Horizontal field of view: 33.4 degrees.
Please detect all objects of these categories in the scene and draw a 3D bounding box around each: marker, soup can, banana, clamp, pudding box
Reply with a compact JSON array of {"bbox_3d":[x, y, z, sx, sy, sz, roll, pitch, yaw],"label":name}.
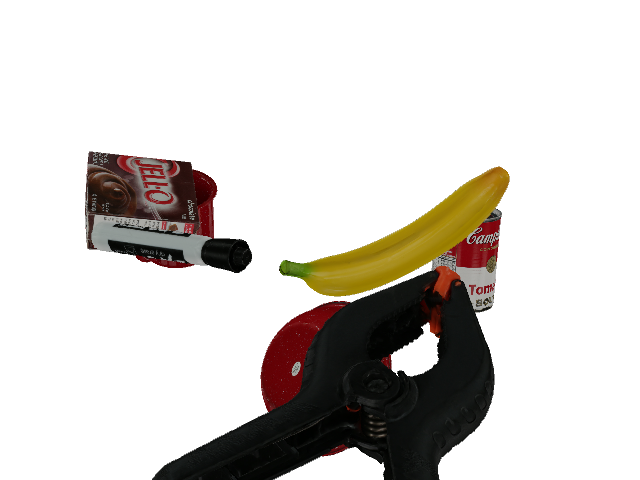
[{"bbox_3d":[-0.088,0.003,0.625,0.121,0.020,0.020,8,5,38],"label":"marker"},{"bbox_3d":[0.152,0.018,1.122,0.068,0.102,0.068,2,16,-1],"label":"soup can"},{"bbox_3d":[0.068,0.002,0.869,0.198,0.037,0.069,-26,-24,9],"label":"banana"},{"bbox_3d":[0.028,0.076,0.422,0.120,0.039,0.171,30,51,21],"label":"clamp"},{"bbox_3d":[-0.150,-0.031,0.892,0.090,0.039,0.113,4,32,-14],"label":"pudding box"}]

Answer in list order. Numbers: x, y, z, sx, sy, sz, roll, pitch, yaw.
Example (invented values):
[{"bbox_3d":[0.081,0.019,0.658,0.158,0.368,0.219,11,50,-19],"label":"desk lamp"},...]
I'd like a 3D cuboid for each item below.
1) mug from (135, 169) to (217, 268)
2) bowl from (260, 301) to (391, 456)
[{"bbox_3d":[-0.167,-0.017,1.187,0.093,0.081,0.117,20,39,24],"label":"mug"},{"bbox_3d":[-0.008,0.133,1.075,0.162,0.162,0.055,0,-17,42],"label":"bowl"}]
